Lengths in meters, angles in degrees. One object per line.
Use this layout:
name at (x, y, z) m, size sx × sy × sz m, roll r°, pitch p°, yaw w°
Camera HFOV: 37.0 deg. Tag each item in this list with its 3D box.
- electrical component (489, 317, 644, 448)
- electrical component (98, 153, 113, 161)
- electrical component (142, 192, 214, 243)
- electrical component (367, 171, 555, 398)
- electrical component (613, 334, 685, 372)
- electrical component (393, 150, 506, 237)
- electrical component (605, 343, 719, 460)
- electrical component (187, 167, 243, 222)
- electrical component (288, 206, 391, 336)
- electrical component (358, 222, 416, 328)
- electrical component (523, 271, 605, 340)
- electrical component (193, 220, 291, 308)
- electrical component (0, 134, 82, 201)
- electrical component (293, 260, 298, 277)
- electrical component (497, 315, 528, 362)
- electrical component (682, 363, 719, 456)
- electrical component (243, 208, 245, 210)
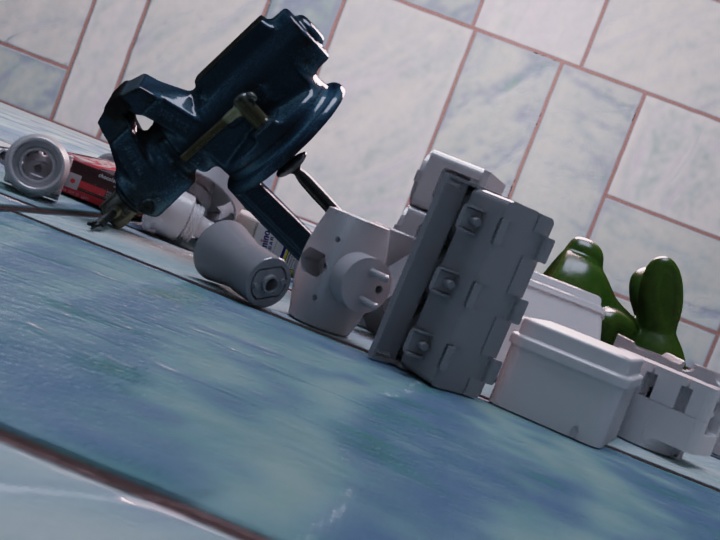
electrical component at (0.138, 0.071, 0.702) m, size 0.078 × 0.057 × 0.113 m, roll 22°, pitch 3°, yaw 19°
electrical component at (-0.247, -0.095, 1.119) m, size 0.045 × 0.045 × 0.055 m, roll 22°, pitch 3°, yaw 23°
electrical component at (-0.149, -0.043, 0.906) m, size 0.062 × 0.048 × 0.048 m, roll 28°, pitch 1°, yaw -16°
electrical component at (0.066, 0.011, 0.662) m, size 0.079 × 0.121 × 0.063 m, roll 19°, pitch 6°, yaw -35°
electrical component at (0.222, 0.091, 0.864) m, size 0.081 × 0.063 × 0.042 m, roll 21°, pitch 3°, yaw -5°
electrical component at (0.063, -0.021, 0.934) m, size 0.062 × 0.150 × 0.089 m, roll 24°, pitch 4°, yaw 16°
electrical component at (0.207, 0.095, 0.760) m, size 0.089 × 0.055 × 0.050 m, roll 23°, pitch 4°, yaw 35°
electrical component at (-0.143, -0.080, 0.951) m, size 0.099 × 0.064 × 0.099 m, roll 13°, pitch -35°, yaw 9°
electrical component at (-0.005, 0.005, 0.702) m, size 0.043 × 0.077 × 0.079 m, roll 20°, pitch 4°, yaw -32°
electrical component at (0.000, 0.000, 0.824) m, size 0.079 × 0.077 × 0.043 m, roll 20°, pitch 4°, yaw -17°
electrical component at (0.143, 0.044, 0.921) m, size 0.113 × 0.057 × 0.078 m, roll 20°, pitch -29°, yaw -16°
electrical component at (-0.075, -0.002, 0.707) m, size 0.044 × 0.044 × 0.065 m, roll 18°, pitch 9°, yaw -43°
electrical component at (-0.251, -0.080, 0.840) m, size 0.066 × 0.048 × 0.055 m, roll 21°, pitch -5°, yaw -14°
electrical component at (-0.020, 0.002, 0.959) m, size 0.077 × 0.044 × 0.079 m, roll 21°, pitch 3°, yaw 8°
electrical component at (0.113, 0.058, 0.826) m, size 0.080 × 0.051 × 0.080 m, roll 21°, pitch 3°, yaw -1°
electrical component at (0.342, 0.133, 0.953) m, size 0.150 × 0.061 × 0.089 m, roll 19°, pitch 4°, yaw -33°
electrical component at (-0.155, -0.067, 1.109) m, size 0.096 × 0.061 × 0.062 m, roll 20°, pitch 3°, yaw -27°
